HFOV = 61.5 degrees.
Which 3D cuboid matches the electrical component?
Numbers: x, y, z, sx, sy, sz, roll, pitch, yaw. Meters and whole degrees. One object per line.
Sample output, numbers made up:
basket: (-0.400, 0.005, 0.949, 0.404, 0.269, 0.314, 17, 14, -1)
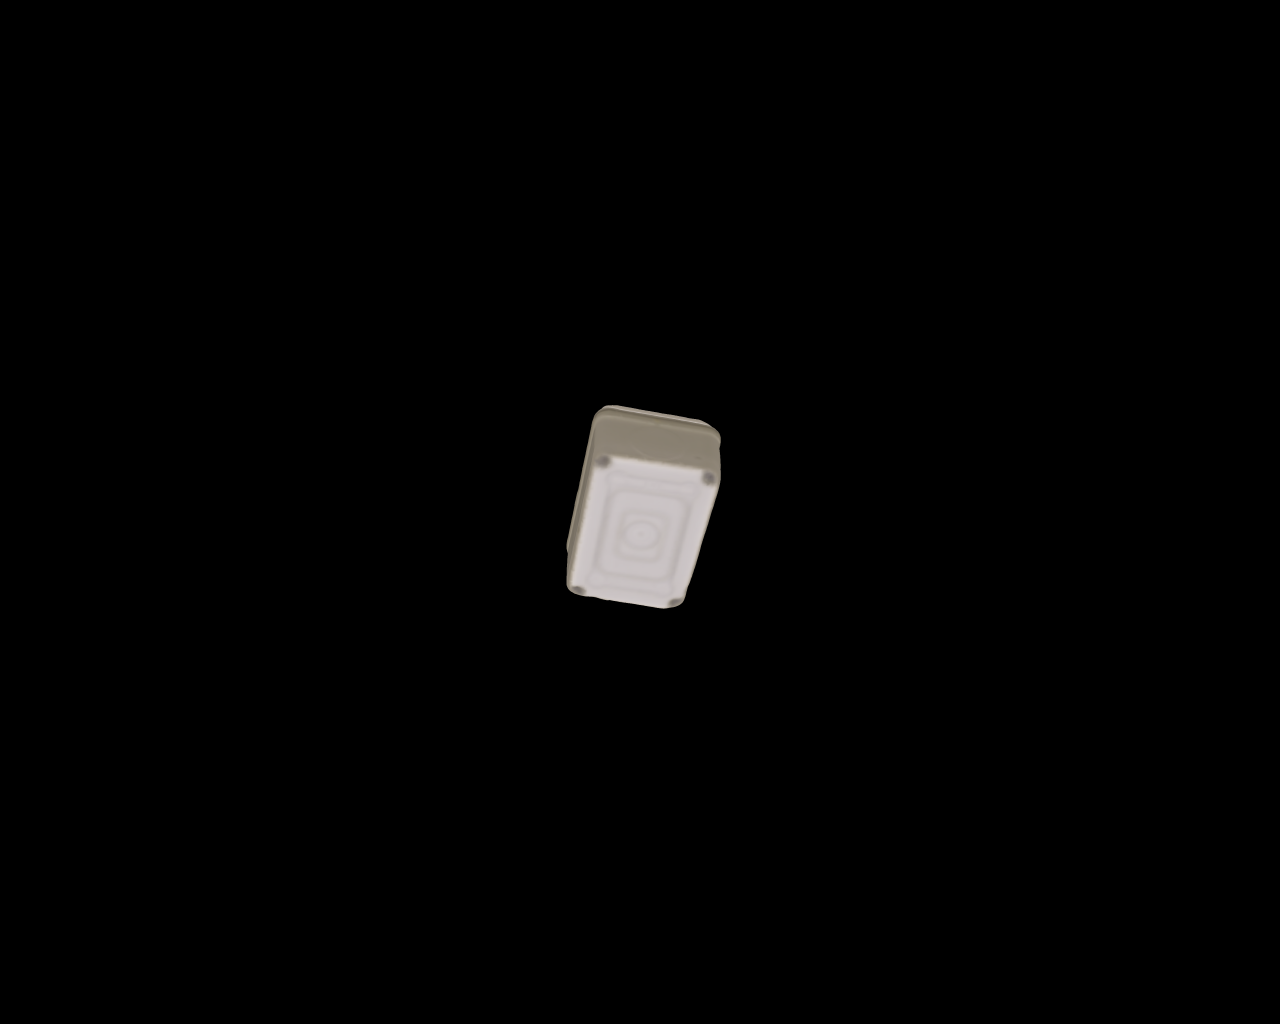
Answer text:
electrical component: (0.001, -0.003, 0.650, 0.078, 0.113, 0.057, 9, 36, -7)
